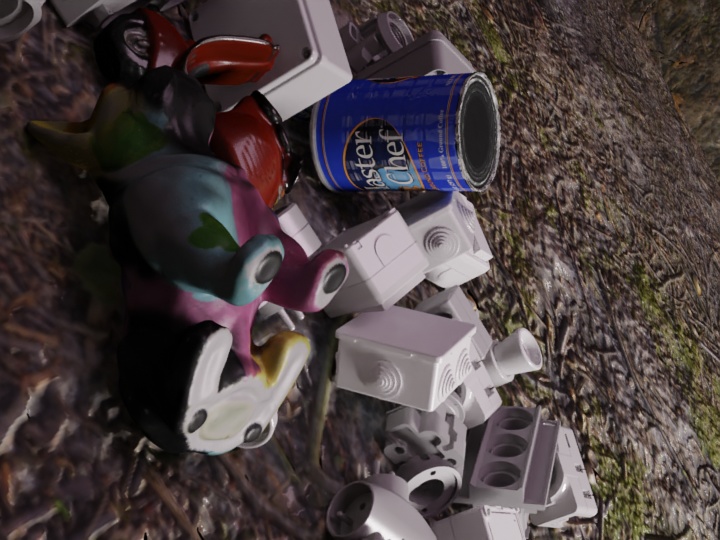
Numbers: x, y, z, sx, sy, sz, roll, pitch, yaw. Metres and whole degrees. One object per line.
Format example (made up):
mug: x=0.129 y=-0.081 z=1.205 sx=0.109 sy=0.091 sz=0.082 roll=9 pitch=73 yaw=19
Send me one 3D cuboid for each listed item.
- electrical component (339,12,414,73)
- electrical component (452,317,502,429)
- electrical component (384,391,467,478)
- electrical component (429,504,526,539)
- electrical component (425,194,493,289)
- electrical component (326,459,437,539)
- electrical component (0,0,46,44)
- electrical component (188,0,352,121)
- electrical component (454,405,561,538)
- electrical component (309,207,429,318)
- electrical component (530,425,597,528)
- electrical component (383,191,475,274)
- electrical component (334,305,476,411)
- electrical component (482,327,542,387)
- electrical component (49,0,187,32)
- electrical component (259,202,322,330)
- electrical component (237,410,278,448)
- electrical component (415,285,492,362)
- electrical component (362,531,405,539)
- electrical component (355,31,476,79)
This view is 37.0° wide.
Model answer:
electrical component: x=0.022 y=-0.237 z=1.142 sx=0.078 sy=0.057 sz=0.058 roll=42 pitch=34 yaw=-34
electrical component: x=0.077 y=0.095 z=0.944 sx=0.089 sy=0.050 sz=0.056 roll=63 pitch=27 yaw=2
electrical component: x=0.054 y=0.128 z=0.869 sx=0.078 sy=0.058 sz=0.057 roll=47 pitch=34 yaw=-27
electrical component: x=0.098 y=0.238 z=0.839 sx=0.062 sy=0.061 sz=0.096 roll=20 pitch=49 yaw=-52
electrical component: x=0.086 y=-0.039 z=1.068 sx=0.062 sy=0.061 sz=0.096 roll=26 pitch=44 yaw=-48
electrical component: x=0.017 y=0.174 z=0.778 sx=0.077 sy=0.043 sz=0.079 roll=43 pitch=32 yaw=-32
electrical component: x=-0.198 y=-0.195 z=0.586 sx=0.105 sy=0.186 sz=0.060 roll=8 pitch=59 yaw=-57
electrical component: x=-0.074 y=-0.181 z=0.872 sx=0.056 sy=0.109 sz=0.108 roll=19 pitch=50 yaw=-57
electrical component: x=0.129 y=0.176 z=0.939 sx=0.121 sy=0.079 sz=0.063 roll=-59 pitch=147 yaw=-59
electrical component: x=0.000 y=0.000 z=0.859 sx=0.062 sy=0.096 sz=0.061 roll=-38 pitch=101 yaw=-33
electrical component: x=0.183 y=0.197 z=1.035 sx=0.056 sy=0.050 sz=0.089 roll=22 pitch=47 yaw=-52
electrical component: x=0.056 y=-0.032 z=0.970 sx=0.048 sy=0.100 sz=0.099 roll=59 pitch=16 yaw=-14
electrical component: x=0.035 y=0.068 z=0.851 sx=0.100 sy=0.100 sz=0.048 roll=-30 pitch=129 yaw=-63
electrical component: x=0.146 y=0.087 z=1.063 sx=0.045 sy=0.055 sz=0.045 roll=40 pitch=34 yaw=-36
electrical component: x=-0.147 y=-0.240 z=0.803 sx=0.060 sy=0.105 sz=0.186 roll=58 pitch=28 yaw=-9
electrical component: x=-0.064 y=0.009 z=0.777 sx=0.073 sy=0.052 sz=0.138 roll=57 pitch=28 yaw=-10
electrical component: x=-0.072 y=0.088 z=0.709 sx=0.040 sy=0.040 sz=0.046 roll=54 pitch=22 yaw=-16
electrical component: x=0.090 y=0.049 z=1.011 sx=0.065 sy=0.047 sz=0.076 roll=58 pitch=28 yaw=-9
electrical component: x=0.027 y=0.240 z=0.712 sx=0.121 sy=0.079 sz=0.063 roll=57 pitch=6 yaw=-10
electrical component: x=0.056 y=-0.181 z=1.089 sx=0.078 sy=0.113 sz=0.057 roll=35 pitch=41 yaw=-41
